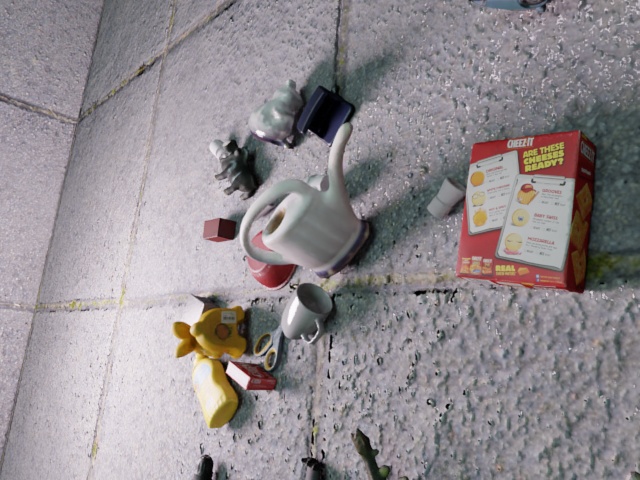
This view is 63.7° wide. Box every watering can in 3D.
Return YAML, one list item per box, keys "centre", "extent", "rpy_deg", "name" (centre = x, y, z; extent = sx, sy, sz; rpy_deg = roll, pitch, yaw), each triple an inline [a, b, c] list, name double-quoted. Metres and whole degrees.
- centre: [0.003, -0.048, 0.962]
  extent: [0.342, 0.222, 0.106]
  rpy_deg: [-42, 32, 29]
  name: "watering can"

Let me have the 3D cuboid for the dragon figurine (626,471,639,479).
- centre: [0.353, 0.446, 0.497]
  extent: [0.240, 0.121, 0.416]
  rpy_deg: [-23, 68, 31]
  name: "dragon figurine"

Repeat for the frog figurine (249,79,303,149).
- centre: [-0.103, -0.314, 1.250]
  extent: [0.139, 0.122, 0.158]
  rpy_deg: [-133, 55, -66]
  name: "frog figurine"
